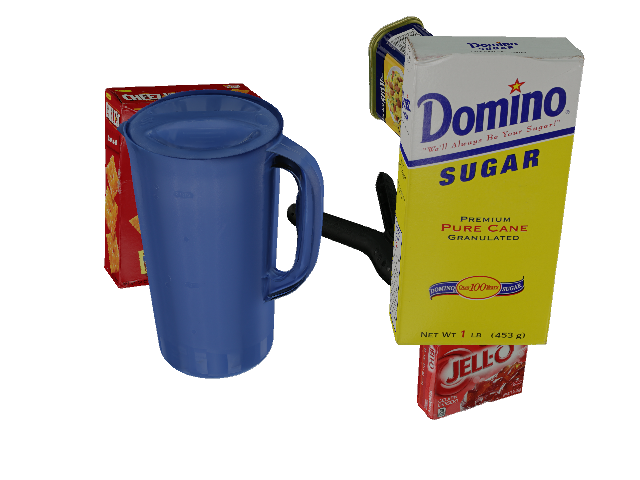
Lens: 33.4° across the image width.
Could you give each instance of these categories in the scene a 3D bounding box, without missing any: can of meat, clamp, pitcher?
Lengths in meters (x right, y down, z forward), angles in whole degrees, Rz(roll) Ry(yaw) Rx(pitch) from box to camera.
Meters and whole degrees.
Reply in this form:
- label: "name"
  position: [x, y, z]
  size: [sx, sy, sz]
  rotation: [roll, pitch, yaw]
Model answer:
- label: "can of meat"
  position: [0.089, -0.129, 0.927]
  size: [0.057, 0.102, 0.084]
  rotation: [-25, 50, -19]
- label: "clamp"
  position: [0.072, 0.004, 1.204]
  size: [0.164, 0.036, 0.210]
  rotation: [-16, 51, -35]
- label: "pitcher"
  position: [-0.087, 0.001, 0.939]
  size: [0.144, 0.243, 0.149]
  rotation: [-13, 34, -19]

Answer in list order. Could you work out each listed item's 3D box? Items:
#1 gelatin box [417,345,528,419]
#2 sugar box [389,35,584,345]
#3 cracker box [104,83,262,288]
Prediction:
- label: "gelatin box"
  position: [0.121, 0.095, 0.844]
  size: [0.089, 0.073, 0.030]
  rotation: [-12, 31, -24]
- label: "sugar box"
  position: [0.091, -0.026, 0.608]
  size: [0.093, 0.176, 0.048]
  rotation: [-1, 27, -3]
- label: "cracker box"
  position: [-0.154, -0.062, 1.193]
  size: [0.164, 0.214, 0.072]
  rotation: [-6, 25, -26]
